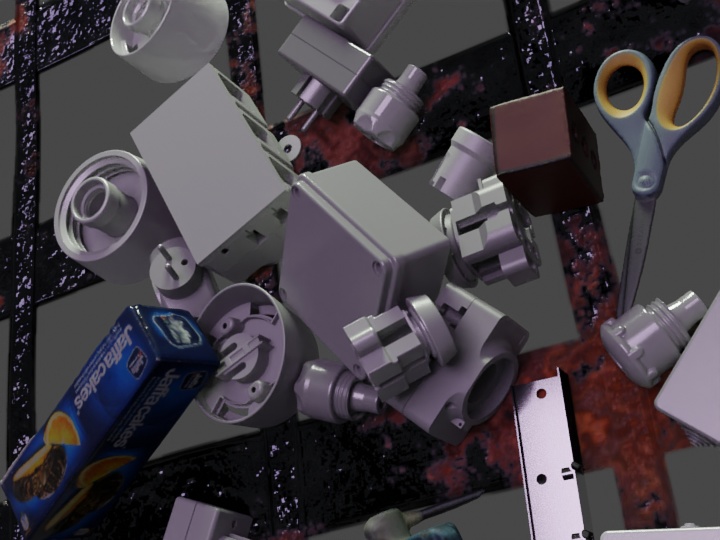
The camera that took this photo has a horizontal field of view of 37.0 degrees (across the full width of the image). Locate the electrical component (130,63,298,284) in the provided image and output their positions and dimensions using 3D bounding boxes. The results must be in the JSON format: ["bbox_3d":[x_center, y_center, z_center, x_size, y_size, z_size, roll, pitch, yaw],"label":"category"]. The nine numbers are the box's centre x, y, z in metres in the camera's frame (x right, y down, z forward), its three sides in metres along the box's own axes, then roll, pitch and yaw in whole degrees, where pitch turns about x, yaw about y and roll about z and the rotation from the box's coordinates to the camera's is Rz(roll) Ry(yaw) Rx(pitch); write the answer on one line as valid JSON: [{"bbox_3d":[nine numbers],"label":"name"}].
[{"bbox_3d":[-0.106,-0.075,0.848,0.089,0.062,0.150,-39,57,11],"label":"electrical component"}]

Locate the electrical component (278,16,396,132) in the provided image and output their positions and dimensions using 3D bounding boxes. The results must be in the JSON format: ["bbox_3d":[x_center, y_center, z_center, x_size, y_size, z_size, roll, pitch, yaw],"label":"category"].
[{"bbox_3d":[-0.028,-0.142,0.839,0.083,0.047,0.075,38,93,34],"label":"electrical component"}]

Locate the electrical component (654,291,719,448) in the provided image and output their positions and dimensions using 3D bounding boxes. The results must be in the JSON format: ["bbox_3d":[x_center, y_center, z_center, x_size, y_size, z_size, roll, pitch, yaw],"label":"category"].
[{"bbox_3d":[0.231,0.065,0.609,0.100,0.048,0.099,30,88,35],"label":"electrical component"}]

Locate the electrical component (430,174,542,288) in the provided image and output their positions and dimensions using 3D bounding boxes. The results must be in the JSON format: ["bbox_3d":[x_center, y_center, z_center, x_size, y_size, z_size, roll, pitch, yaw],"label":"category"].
[{"bbox_3d":[0.083,-0.021,0.722,0.057,0.058,0.078,-22,55,21],"label":"electrical component"}]

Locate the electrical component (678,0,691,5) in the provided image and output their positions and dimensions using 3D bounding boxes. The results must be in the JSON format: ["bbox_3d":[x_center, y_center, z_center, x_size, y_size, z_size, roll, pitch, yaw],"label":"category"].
[{"bbox_3d":[0.225,-0.241,0.723,0.096,0.061,0.061,-46,56,7],"label":"electrical component"}]

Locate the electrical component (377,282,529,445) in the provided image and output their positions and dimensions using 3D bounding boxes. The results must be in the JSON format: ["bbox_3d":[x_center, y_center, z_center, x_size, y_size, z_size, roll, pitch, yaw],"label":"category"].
[{"bbox_3d":[0.065,0.064,0.704,0.056,0.050,0.089,33,90,36],"label":"electrical component"}]

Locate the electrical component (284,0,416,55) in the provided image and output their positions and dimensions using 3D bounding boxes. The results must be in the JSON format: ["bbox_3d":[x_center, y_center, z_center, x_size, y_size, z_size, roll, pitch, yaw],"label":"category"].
[{"bbox_3d":[-0.005,-0.244,0.859,0.109,0.056,0.108,39,93,35],"label":"electrical component"}]

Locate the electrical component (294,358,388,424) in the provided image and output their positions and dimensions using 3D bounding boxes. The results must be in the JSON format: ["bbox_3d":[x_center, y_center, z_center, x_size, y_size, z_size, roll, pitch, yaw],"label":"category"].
[{"bbox_3d":[-0.011,0.086,0.744,0.062,0.043,0.043,8,76,31],"label":"electrical component"}]

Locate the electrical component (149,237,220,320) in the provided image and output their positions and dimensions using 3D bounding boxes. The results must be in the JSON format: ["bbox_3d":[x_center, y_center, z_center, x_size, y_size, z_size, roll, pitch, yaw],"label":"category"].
[{"bbox_3d":[-0.137,0.008,0.825,0.044,0.079,0.077,-26,59,-1],"label":"electrical component"}]

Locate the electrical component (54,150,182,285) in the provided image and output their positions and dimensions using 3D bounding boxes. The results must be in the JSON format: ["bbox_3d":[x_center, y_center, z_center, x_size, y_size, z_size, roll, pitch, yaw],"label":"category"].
[{"bbox_3d":[-0.206,-0.048,0.896,0.108,0.060,0.108,-11,67,26],"label":"electrical component"}]

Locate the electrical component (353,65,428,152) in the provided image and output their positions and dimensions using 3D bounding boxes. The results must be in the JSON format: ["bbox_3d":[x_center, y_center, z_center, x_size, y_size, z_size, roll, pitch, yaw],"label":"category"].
[{"bbox_3d":[0.026,-0.123,0.803,0.043,0.043,0.062,34,89,35],"label":"electrical component"}]

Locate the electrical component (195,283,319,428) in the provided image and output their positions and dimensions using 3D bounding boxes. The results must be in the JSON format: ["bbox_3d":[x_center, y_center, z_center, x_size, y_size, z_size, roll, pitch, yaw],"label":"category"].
[{"bbox_3d":[-0.080,0.065,0.779,0.099,0.064,0.099,-11,67,26],"label":"electrical component"}]

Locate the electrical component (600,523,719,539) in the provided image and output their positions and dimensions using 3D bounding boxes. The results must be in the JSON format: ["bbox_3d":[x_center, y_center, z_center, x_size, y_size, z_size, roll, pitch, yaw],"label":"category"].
[{"bbox_3d":[0.184,0.189,0.589,0.100,0.048,0.099,-9,67,27],"label":"electrical component"}]

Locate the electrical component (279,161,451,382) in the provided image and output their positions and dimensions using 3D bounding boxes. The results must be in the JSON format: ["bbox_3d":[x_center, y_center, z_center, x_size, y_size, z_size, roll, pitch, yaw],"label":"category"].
[{"bbox_3d":[0.000,0.000,0.730,0.109,0.056,0.108,43,139,34],"label":"electrical component"}]

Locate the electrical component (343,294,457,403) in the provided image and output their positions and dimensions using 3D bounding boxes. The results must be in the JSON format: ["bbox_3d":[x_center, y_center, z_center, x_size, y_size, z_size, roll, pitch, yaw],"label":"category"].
[{"bbox_3d":[0.026,0.046,0.666,0.055,0.066,0.048,-28,58,-4],"label":"electrical component"}]

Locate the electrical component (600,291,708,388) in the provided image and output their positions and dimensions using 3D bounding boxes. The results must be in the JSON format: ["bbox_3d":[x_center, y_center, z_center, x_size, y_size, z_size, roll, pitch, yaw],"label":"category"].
[{"bbox_3d":[0.181,0.038,0.652,0.062,0.048,0.048,-37,57,4],"label":"electrical component"}]

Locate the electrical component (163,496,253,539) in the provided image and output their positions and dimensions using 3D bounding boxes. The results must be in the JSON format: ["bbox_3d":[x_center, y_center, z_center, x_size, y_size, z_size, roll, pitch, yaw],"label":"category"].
[{"bbox_3d":[-0.095,0.201,0.746,0.077,0.047,0.065,9,75,30],"label":"electrical component"}]

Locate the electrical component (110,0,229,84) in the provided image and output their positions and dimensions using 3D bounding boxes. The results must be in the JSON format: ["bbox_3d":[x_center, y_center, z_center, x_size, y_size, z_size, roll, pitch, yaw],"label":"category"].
[{"bbox_3d":[-0.173,-0.219,0.957,0.099,0.064,0.099,-21,58,37],"label":"electrical component"}]

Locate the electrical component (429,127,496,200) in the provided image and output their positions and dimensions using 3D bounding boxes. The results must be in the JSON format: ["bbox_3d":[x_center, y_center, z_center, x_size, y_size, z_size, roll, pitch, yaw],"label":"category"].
[{"bbox_3d":[0.075,-0.071,0.758,0.040,0.040,0.046,36,97,35],"label":"electrical component"}]
